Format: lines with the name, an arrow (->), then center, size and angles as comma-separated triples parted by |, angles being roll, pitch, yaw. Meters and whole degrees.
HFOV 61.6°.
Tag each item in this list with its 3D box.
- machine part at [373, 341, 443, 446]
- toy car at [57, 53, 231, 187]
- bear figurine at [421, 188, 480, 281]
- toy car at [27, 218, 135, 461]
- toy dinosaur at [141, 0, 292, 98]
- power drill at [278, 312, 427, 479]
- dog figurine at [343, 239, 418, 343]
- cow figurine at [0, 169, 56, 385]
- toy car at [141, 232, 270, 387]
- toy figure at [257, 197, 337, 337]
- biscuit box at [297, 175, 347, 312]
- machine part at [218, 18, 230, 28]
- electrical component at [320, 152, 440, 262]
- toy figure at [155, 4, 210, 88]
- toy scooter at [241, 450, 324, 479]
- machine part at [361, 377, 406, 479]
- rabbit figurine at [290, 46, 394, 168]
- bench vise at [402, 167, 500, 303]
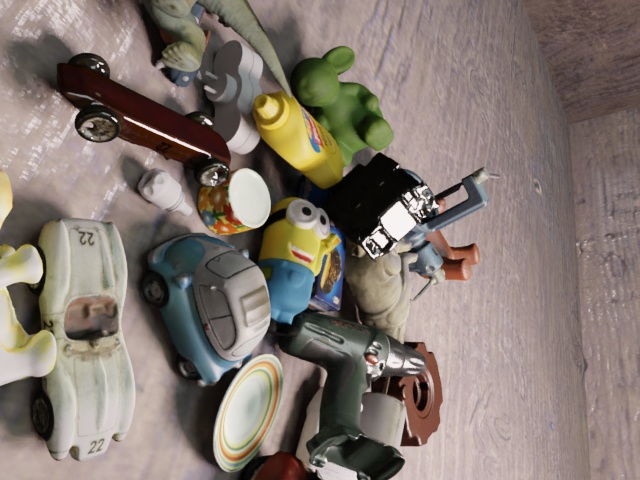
machine part -> 0.156, 0.260, 0.920 | 0.179, 0.056, 0.179 | 19, 66, -53
toy car -> -0.172, -0.114, 0.545 | 0.202, 0.053, 0.089 | 18, 45, -51
bear figurine -> 0.223, -0.027, 1.035 | 0.120, 0.132, 0.195 | -32, 114, -56
toy car -> -0.200, 0.081, 0.455 | 0.073, 0.056, 0.201 | 3, 78, -55
toy dinosaur -> -0.177, -0.297, 0.507 | 0.404, 0.131, 0.192 | 25, 65, -44
power drill -> 0.056, 0.189, 0.679 | 0.232, 0.086, 0.207 | 26, 40, -19
dog figurine -> 0.080, 0.099, 0.798 | 0.172, 0.121, 0.190 | 25, 62, -49
cow figurine -> -0.257, 0.029, 0.383 | 0.098, 0.068, 0.167 | -12, 90, -50
toy car -> -0.105, 0.068, 0.558 | 0.109, 0.103, 0.161 | -22, 98, -54
toy figure -> -0.045, 0.029, 0.675 | 0.082, 0.089, 0.180 | 41, 58, -54
biscuit box -> -0.002, -0.002, 0.760 | 0.062, 0.059, 0.202 | 33, 55, -46
machine part -> -0.137, -0.335, 0.655 | 0.039, 0.084, 0.138 | -24, 95, -11
electrical component -> 0.069, -0.049, 0.704 | 0.115, 0.134, 0.058 | -42, 128, -3
toy figure -> -0.158, -0.252, 0.611 | 0.064, 0.058, 0.154 | -4, 85, -17
toy scooter -> -0.040, 0.305, 0.556 | 0.075, 0.135, 0.184 | 59, 38, -25
machine part -> 0.072, 0.310, 0.767 | 0.079, 0.079, 0.243 | 50, 43, -35
rabbit figurine -> 0.024, -0.217, 0.802 | 0.170, 0.121, 0.159 | 37, 46, -48
bench vise -> 0.187, -0.037, 0.903 | 0.129, 0.241, 0.223 | -19, 81, -52
